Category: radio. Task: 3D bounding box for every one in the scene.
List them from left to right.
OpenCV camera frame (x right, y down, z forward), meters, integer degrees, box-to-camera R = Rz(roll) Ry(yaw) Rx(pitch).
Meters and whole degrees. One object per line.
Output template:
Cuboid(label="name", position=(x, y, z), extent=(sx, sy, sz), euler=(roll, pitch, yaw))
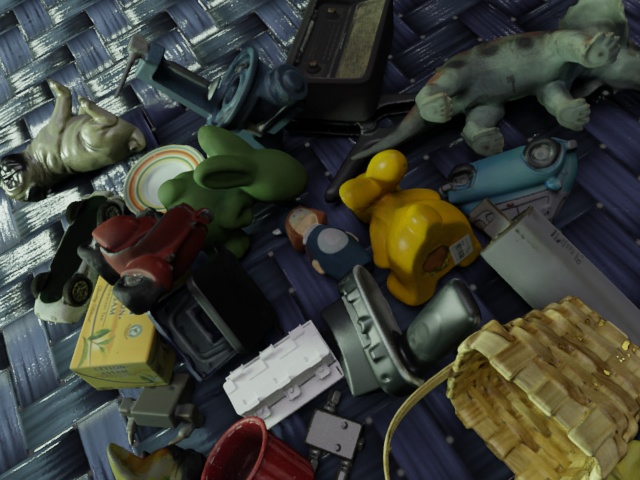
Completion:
Cuboid(label="radio", position=(0.030, -0.275, 0.785), extent=(0.131, 0.073, 0.229), euler=(4, 53, 16))

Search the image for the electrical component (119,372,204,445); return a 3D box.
Cuboid(label="electrical component", position=(-0.188, 0.199, 0.636), extent=(0.102, 0.045, 0.078), euler=(-3, 35, 8))

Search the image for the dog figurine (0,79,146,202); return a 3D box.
Cuboid(label="dog figurine", position=(-0.377, -0.120, 0.820), extent=(0.172, 0.121, 0.190), euler=(29, 91, 20))

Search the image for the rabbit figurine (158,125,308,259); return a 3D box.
Cuboid(label="rabbit figurine", position=(-0.105, -0.074, 0.680), extent=(0.170, 0.159, 0.121), euler=(-22, 51, 15))

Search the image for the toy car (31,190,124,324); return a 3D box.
Cuboid(label="toy car", position=(-0.335, 0.019, 0.752), extent=(0.074, 0.056, 0.202), euler=(3, 63, 21))

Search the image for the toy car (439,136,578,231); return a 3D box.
Cuboid(label="toy car", position=(0.230, -0.053, 0.636), extent=(0.162, 0.109, 0.103), euler=(-18, 81, 13))

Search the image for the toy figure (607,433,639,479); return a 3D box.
Cuboid(label="toy figure", position=(0.323, 0.214, 0.489), extent=(0.180, 0.089, 0.082), euler=(-46, 32, -22))

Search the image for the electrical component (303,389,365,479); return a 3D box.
Cuboid(label="electrical component", position=(0.018, 0.214, 0.591), extent=(0.063, 0.021, 0.094), euler=(12, 66, 18))

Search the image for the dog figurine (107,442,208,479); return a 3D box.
Cuboid(label="dog figurine", position=(-0.180, 0.319, 0.540), extent=(0.191, 0.108, 0.219), euler=(-33, 57, -2))

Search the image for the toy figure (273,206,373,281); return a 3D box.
Cuboid(label="toy figure", position=(0.000, -0.002, 0.687), extent=(0.155, 0.057, 0.064), euler=(38, 39, 28))

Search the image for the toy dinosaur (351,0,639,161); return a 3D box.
Cuboid(label="toy dinosaur", position=(0.236, -0.206, 0.693), extent=(0.405, 0.131, 0.192), euler=(-9, 32, 14))

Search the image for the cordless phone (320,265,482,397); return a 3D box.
Cuboid(label="cordless phone", position=(0.083, 0.072, 0.554), extent=(0.089, 0.184, 0.147), euler=(-7, 58, -28))

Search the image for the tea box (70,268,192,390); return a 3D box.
Cuboid(label="tea box", position=(-0.227, 0.092, 0.665), extent=(0.098, 0.068, 0.170), euler=(-8, 49, 9))

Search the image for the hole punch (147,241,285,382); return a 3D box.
Cuboid(label="hole punch", position=(-0.122, 0.087, 0.628), extent=(0.092, 0.116, 0.142), euler=(-40, 90, 23))

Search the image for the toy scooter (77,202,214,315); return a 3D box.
Cuboid(label="toy scooter", position=(-0.192, 0.003, 0.612), extent=(0.135, 0.075, 0.184), euler=(-47, 38, -16))

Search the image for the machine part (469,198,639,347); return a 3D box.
Cuboid(label="machine part", position=(0.254, 0.048, 0.563), extent=(0.079, 0.079, 0.243), euler=(-40, 81, -9))

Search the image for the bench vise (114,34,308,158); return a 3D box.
Cuboid(label="bench vise", position=(-0.138, -0.181, 0.700), extent=(0.224, 0.240, 0.129), euler=(-12, 60, 55))

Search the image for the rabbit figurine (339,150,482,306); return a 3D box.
Cuboid(label="rabbit figurine", position=(0.084, -0.028, 0.641), extent=(0.122, 0.162, 0.173), euler=(-42, 44, 4))
